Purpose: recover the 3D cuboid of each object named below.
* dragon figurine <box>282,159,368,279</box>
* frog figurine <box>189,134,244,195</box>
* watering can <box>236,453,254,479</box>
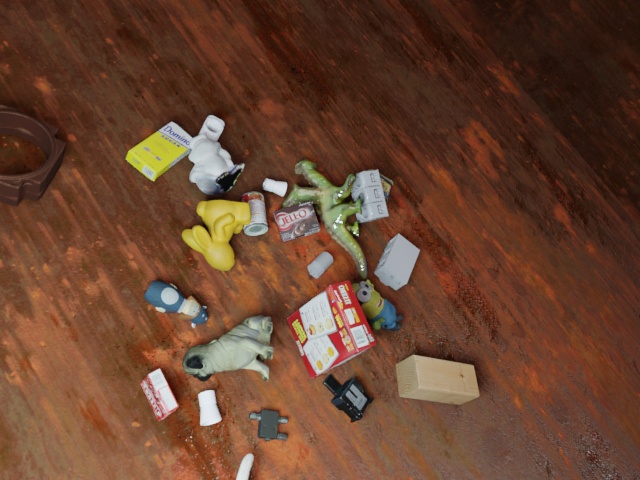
[{"bbox_3d":[0.005,-0.077,1.525,0.243,0.119,0.419,0,61,-13],"label":"dragon figurine"},{"bbox_3d":[-0.301,-0.202,1.391,0.160,0.120,0.140,37,60,13],"label":"frog figurine"},{"bbox_3d":[-0.169,0.591,0.934,0.224,0.102,0.354,45,47,0],"label":"watering can"}]
